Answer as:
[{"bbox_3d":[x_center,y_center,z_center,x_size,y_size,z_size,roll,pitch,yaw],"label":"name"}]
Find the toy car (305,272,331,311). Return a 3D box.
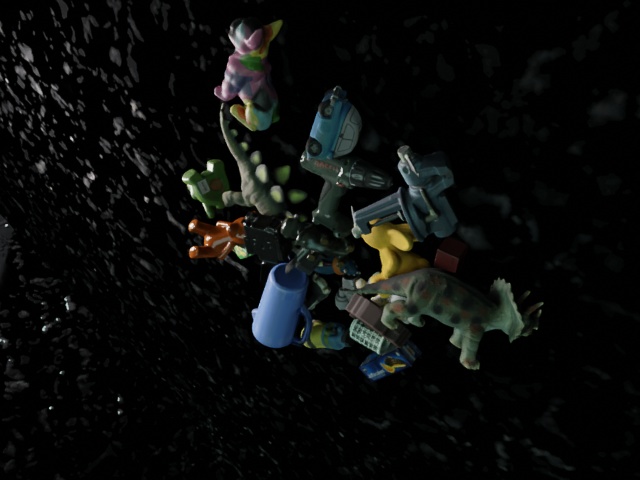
[{"bbox_3d":[-0.029,0.158,1.552,0.073,0.056,0.201,51,141,8],"label":"toy car"}]

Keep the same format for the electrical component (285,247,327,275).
[{"bbox_3d":[-0.037,0.052,1.396,0.047,0.075,0.119,33,115,-21],"label":"electrical component"}]

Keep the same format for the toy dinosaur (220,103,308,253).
[{"bbox_3d":[-0.146,-0.128,1.385,0.199,0.105,0.470,-17,119,41],"label":"toy dinosaur"}]

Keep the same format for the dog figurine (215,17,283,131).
[{"bbox_3d":[-0.133,-0.367,1.162,0.191,0.108,0.219,47,139,3],"label":"dog figurine"}]

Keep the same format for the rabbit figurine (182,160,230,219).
[{"bbox_3d":[-0.319,-0.152,1.542,0.170,0.121,0.159,15,142,59],"label":"rabbit figurine"}]

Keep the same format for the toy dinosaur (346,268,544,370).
[{"bbox_3d":[0.262,0.127,1.116,0.405,0.131,0.192,24,108,9],"label":"toy dinosaur"}]

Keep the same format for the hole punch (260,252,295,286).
[{"bbox_3d":[-0.108,0.075,1.545,0.116,0.092,0.142,10,133,-2],"label":"hole punch"}]

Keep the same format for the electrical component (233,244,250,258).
[{"bbox_3d":[-0.231,0.004,1.594,0.102,0.045,0.078,25,135,29],"label":"electrical component"}]

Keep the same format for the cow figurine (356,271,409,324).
[{"bbox_3d":[0.172,0.125,1.311,0.167,0.098,0.068,34,-179,21],"label":"cow figurine"}]

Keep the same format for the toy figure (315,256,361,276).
[{"bbox_3d":[0.041,0.064,1.397,0.155,0.064,0.057,2,112,44],"label":"toy figure"}]

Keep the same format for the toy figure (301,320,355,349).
[{"bbox_3d":[0.021,0.281,1.580,0.180,0.089,0.082,2,115,46],"label":"toy figure"}]

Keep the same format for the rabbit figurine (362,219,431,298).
[{"bbox_3d":[0.160,0.024,1.207,0.162,0.122,0.173,-34,90,48],"label":"rabbit figurine"}]

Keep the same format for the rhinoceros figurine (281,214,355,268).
[{"bbox_3d":[-0.003,-0.004,1.315,0.190,0.112,0.073,19,123,-18],"label":"rhinoceros figurine"}]

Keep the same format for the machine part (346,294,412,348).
[{"bbox_3d":[0.144,0.201,1.330,0.179,0.056,0.179,35,173,5],"label":"machine part"}]

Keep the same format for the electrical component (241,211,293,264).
[{"bbox_3d":[-0.134,0.000,1.379,0.115,0.058,0.134,12,135,24],"label":"electrical component"}]

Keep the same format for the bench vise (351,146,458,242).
[{"bbox_3d":[0.163,-0.073,1.080,0.241,0.129,0.223,-23,134,21],"label":"bench vise"}]

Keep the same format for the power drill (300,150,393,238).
[{"bbox_3d":[0.053,-0.105,1.230,0.232,0.086,0.207,30,142,24],"label":"power drill"}]

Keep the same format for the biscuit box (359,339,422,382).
[{"bbox_3d":[0.190,0.332,1.487,0.063,0.059,0.202,47,142,0],"label":"biscuit box"}]

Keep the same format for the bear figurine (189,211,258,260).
[{"bbox_3d":[-0.264,-0.014,1.515,0.196,0.132,0.120,-19,69,41],"label":"bear figurine"}]

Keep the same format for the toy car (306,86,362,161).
[{"bbox_3d":[0.037,-0.234,1.129,0.103,0.109,0.161,21,128,-3],"label":"toy car"}]
